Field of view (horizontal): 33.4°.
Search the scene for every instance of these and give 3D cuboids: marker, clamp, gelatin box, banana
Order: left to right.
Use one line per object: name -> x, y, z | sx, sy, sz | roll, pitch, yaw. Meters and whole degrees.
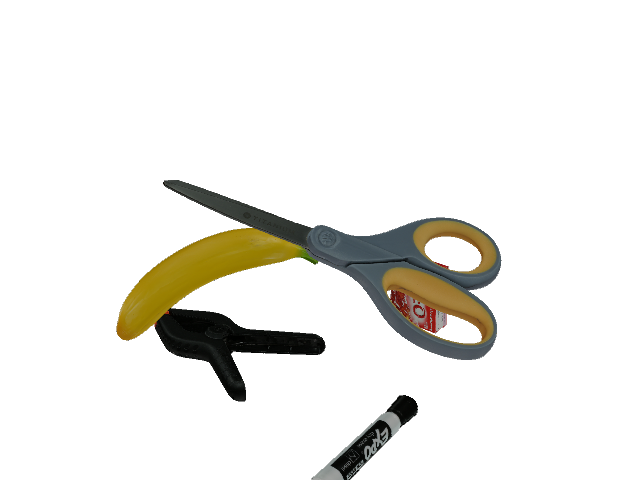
banana -> -0.102, 0.032, 0.926 | 0.198, 0.069, 0.037 | -21, 31, 11
clamp -> -0.121, 0.125, 1.259 | 0.210, 0.036, 0.164 | 15, 23, 25
marker -> 0.034, 0.145, 0.763 | 0.020, 0.020, 0.120 | 0, 23, 39
gelatin box -> 0.125, 0.066, 1.366 | 0.073, 0.089, 0.030 | 20, 34, 36

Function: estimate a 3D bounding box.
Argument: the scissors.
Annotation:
scissors -> 0.019, -0.006, 0.607 | 0.202, 0.096, 0.016 | 34, -36, 10
